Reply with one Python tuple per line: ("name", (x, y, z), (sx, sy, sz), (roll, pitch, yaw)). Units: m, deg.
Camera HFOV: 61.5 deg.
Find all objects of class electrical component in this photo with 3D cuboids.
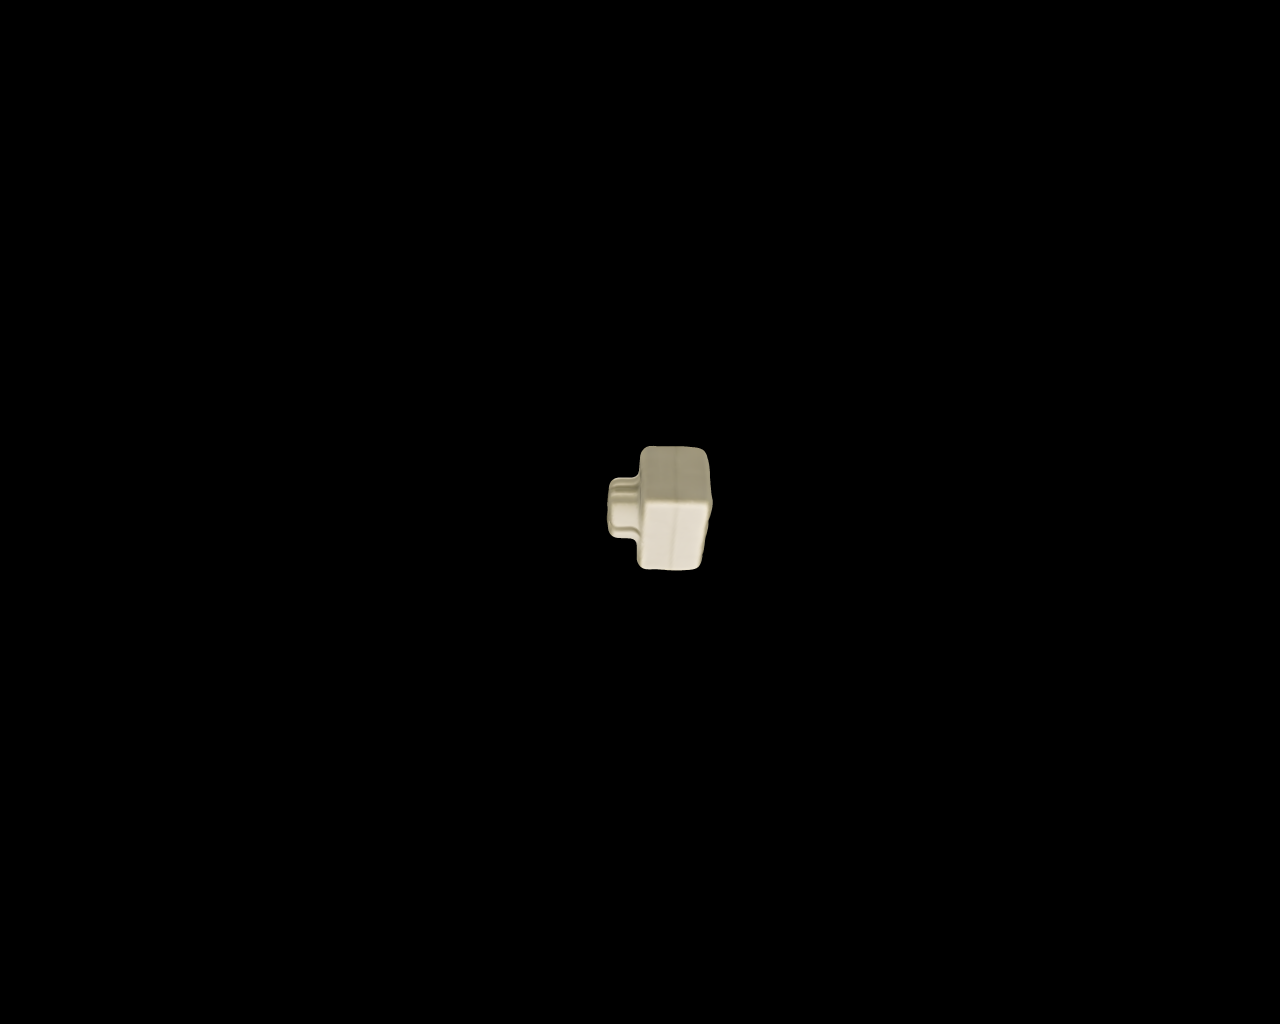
("electrical component", (0.001, -0.003, 0.650), (0.077, 0.047, 0.065), (2, -40, -2))
